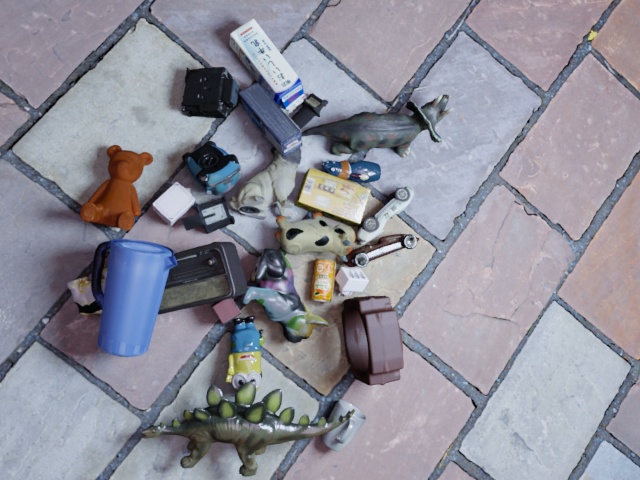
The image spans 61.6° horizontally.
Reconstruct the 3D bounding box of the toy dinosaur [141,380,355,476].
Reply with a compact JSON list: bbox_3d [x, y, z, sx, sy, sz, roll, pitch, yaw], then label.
[{"bbox_3d":[-0.161,0.426,1.218,0.472,0.105,0.198,4,112,-9],"label":"toy dinosaur"}]

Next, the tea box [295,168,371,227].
[{"bbox_3d":[0.032,-0.107,1.366,0.170,0.068,0.098,21,81,-9],"label":"tea box"}]

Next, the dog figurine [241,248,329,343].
[{"bbox_3d":[-0.074,0.140,1.305,0.219,0.108,0.191,27,77,-12],"label":"dog figurine"}]

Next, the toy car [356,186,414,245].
[{"bbox_3d":[0.168,-0.067,1.386,0.202,0.073,0.056,-43,90,-12],"label":"toy car"}]

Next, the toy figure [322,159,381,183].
[{"bbox_3d":[0.080,-0.177,1.385,0.154,0.064,0.057,1,99,-12],"label":"toy figure"}]

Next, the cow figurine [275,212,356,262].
[{"bbox_3d":[-0.003,-0.004,1.315,0.195,0.085,0.127,-5,44,-22],"label":"cow figurine"}]

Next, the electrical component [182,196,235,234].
[{"bbox_3d":[-0.273,-0.053,1.311,0.119,0.048,0.074,-25,90,-12],"label":"electrical component"}]

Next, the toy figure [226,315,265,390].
[{"bbox_3d":[-0.173,0.275,1.283,0.082,0.089,0.180,-9,75,15],"label":"toy figure"}]

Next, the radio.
[{"bbox_3d":[-0.292,0.087,1.233,0.230,0.073,0.131,-14,85,16],"label":"radio"}]

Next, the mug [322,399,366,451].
[{"bbox_3d":[0.055,0.458,1.300,0.081,0.110,0.107,30,93,-12],"label":"mug"}]

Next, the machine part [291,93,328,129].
[{"bbox_3d":[-0.047,-0.317,1.374,0.139,0.039,0.084,-46,51,-4],"label":"machine part"}]

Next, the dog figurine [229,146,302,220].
[{"bbox_3d":[-0.133,-0.158,1.334,0.172,0.121,0.190,5,70,-15],"label":"dog figurine"}]

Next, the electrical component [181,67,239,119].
[{"bbox_3d":[-0.266,-0.360,1.315,0.134,0.058,0.115,3,84,14],"label":"electrical component"}]

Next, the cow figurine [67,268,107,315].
[{"bbox_3d":[-0.483,0.112,1.243,0.167,0.068,0.098,-17,94,-9],"label":"cow figurine"}]

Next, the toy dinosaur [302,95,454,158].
[{"bbox_3d":[0.145,-0.276,1.343,0.405,0.192,0.131,-10,85,-13],"label":"toy dinosaur"}]

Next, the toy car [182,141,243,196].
[{"bbox_3d":[-0.256,-0.160,1.293,0.109,0.102,0.162,-36,51,-21],"label":"toy car"}]

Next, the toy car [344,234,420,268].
[{"bbox_3d":[0.155,0.021,1.366,0.202,0.089,0.053,-20,93,-11],"label":"toy car"}]

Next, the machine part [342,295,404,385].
[{"bbox_3d":[0.124,0.234,1.282,0.087,0.201,0.201,-8,86,-14],"label":"machine part"}]

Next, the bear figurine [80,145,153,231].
[{"bbox_3d":[-0.463,-0.125,1.243,0.120,0.132,0.195,17,87,-13],"label":"bear figurine"}]

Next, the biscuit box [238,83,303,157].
[{"bbox_3d":[-0.123,-0.298,1.319,0.063,0.059,0.203,-32,66,-13],"label":"biscuit box"}]
